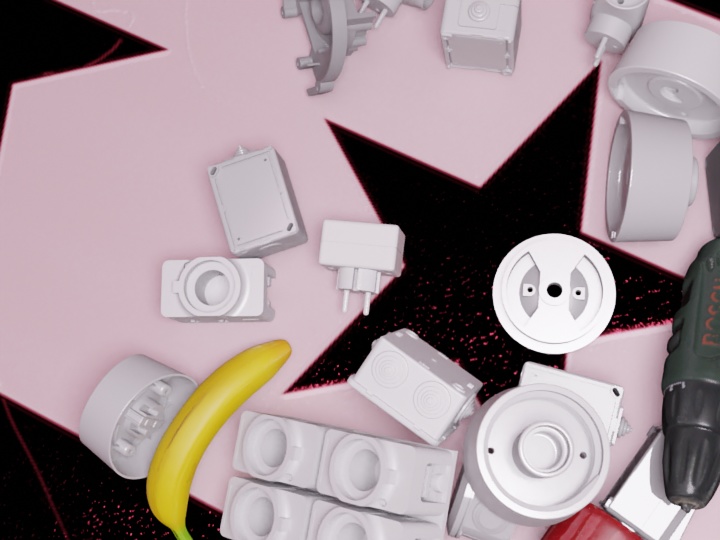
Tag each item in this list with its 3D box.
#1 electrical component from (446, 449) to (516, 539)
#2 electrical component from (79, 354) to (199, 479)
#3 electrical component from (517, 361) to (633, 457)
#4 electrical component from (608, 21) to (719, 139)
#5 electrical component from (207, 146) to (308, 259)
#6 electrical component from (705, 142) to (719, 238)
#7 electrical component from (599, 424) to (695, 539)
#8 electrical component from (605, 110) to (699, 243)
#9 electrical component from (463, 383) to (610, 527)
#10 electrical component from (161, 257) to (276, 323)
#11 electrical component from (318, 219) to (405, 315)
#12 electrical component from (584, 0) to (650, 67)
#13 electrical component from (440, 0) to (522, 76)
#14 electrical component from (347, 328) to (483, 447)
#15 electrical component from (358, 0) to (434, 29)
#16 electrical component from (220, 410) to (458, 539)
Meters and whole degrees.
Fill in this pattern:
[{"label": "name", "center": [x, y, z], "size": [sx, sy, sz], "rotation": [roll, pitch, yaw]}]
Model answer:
[{"label": "electrical component", "center": [0.103, 0.181, 0.863], "size": [0.051, 0.080, 0.080], "rotation": [18, 84, 5]}, {"label": "electrical component", "center": [-0.186, 0.123, 0.907], "size": [0.064, 0.099, 0.099], "rotation": [29, 86, 18]}, {"label": "electrical component", "center": [0.172, 0.117, 0.872], "size": [0.096, 0.061, 0.061], "rotation": [14, 83, 10]}, {"label": "electrical component", "center": [0.266, -0.161, 0.882], "size": [0.108, 0.108, 0.060], "rotation": [25, 79, 11]}, {"label": "electrical component", "center": [-0.089, -0.062, 0.938], "size": [0.062, 0.061, 0.096], "rotation": [-18, 79, 5]}, {"label": "electrical component", "center": [0.318, -0.071, 0.855], "size": [0.057, 0.113, 0.078], "rotation": [-4, 80, 5]}, {"label": "electrical component", "center": [0.243, 0.167, 0.853], "size": [0.061, 0.061, 0.096], "rotation": [35, 87, 12]}, {"label": "electrical component", "center": [0.239, -0.074, 0.872], "size": [0.060, 0.108, 0.108], "rotation": [5, 82, 3]}, {"label": "electrical component", "center": [0.134, 0.136, 0.801], "size": [0.108, 0.060, 0.108], "rotation": [0, 76, -1]}, {"label": "electrical component", "center": [-0.123, 0.018, 0.933], "size": [0.089, 0.055, 0.050], "rotation": [-1, 81, 8]}, {"label": "electrical component", "center": [0.000, 0.000, 0.923], "size": [0.066, 0.047, 0.076], "rotation": [5, 83, 10]}, {"label": "electrical component", "center": [0.215, -0.210, 0.910], "size": [0.043, 0.077, 0.079], "rotation": [24, 85, 11]}, {"label": "electrical component", "center": [0.105, -0.213, 0.917], "size": [0.062, 0.096, 0.061], "rotation": [8, 81, 10]}, {"label": "electrical component", "center": [0.048, 0.092, 0.876], "size": [0.100, 0.100, 0.048], "rotation": [35, 100, 12]}, {"label": "electrical component", "center": [0.025, -0.253, 0.961], "size": [0.077, 0.044, 0.079], "rotation": [29, 86, 12]}, {"label": "electrical component", "center": [-0.024, 0.177, 0.844], "size": [0.186, 0.060, 0.105], "rotation": [4, 81, 41]}]
